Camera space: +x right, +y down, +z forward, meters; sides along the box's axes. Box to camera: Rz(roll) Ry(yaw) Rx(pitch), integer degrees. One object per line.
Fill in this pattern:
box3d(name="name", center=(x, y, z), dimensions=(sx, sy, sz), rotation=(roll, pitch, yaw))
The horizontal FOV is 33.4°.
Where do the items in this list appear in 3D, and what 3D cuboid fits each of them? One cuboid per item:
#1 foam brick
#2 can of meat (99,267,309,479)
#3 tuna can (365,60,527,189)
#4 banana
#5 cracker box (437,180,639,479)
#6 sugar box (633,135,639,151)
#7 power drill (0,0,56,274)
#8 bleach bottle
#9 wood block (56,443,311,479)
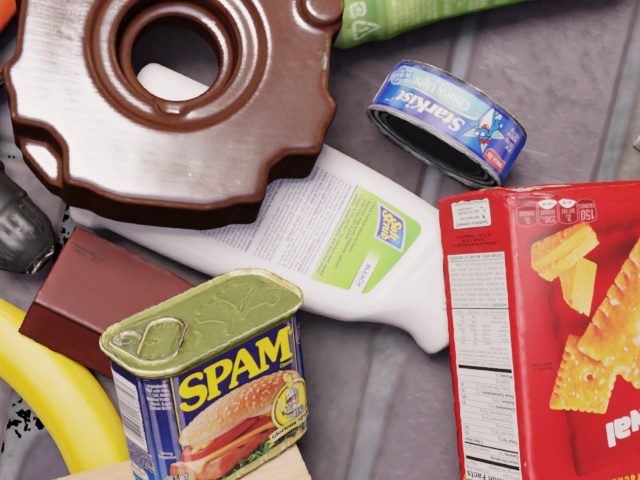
box3d(name="foam brick", center=(-0.115, 0.039, 0.585), dimensions=(0.078, 0.051, 0.053), rotation=(29, 57, -10))
box3d(name="can of meat", center=(-0.054, 0.074, 0.544), dimensions=(0.101, 0.058, 0.084), rotation=(-25, 123, -34))
box3d(name="tuna can", center=(0.070, -0.063, 0.587), dimensions=(0.086, 0.086, 0.034), rotation=(31, 87, -1))
box3d(name="banana", center=(-0.153, 0.101, 0.603), dimensions=(0.069, 0.037, 0.198), rotation=(-28, 90, -3))
box3d(name="cracker box", center=(0.156, 0.076, 0.568), dimensions=(0.164, 0.072, 0.214), rotation=(-4, 88, -26))
box3d(name="sugar box", center=(0.244, -0.123, 0.589), dimensions=(0.048, 0.093, 0.176), rotation=(32, 88, 0))
box3d(name="power drill", center=(-0.174, -0.099, 0.595), dimensions=(0.184, 0.057, 0.187), rotation=(43, 87, -4))
box3d(name="bleach bottle", center=(-0.004, 0.001, 0.597), dimensions=(0.251, 0.068, 0.102), rotation=(28, 88, -3))
box3d(name="wood block", center=(-0.101, 0.176, 0.548), dimensions=(0.206, 0.091, 0.090), rotation=(-13, 116, -12))
